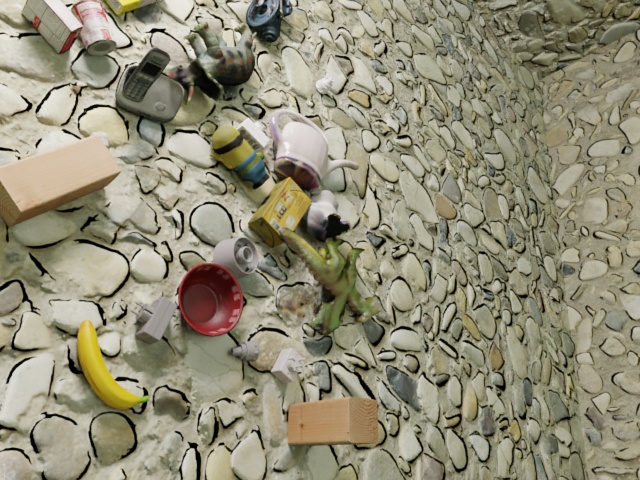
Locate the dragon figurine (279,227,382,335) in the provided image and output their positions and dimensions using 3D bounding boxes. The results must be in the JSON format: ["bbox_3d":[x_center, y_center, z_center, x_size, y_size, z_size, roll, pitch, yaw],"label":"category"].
[{"bbox_3d":[0.024,0.128,1.360,0.121,0.246,0.407,-12,-23,44],"label":"dragon figurine"}]

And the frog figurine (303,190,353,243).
[{"bbox_3d":[0.004,-0.073,1.457,0.137,0.120,0.162,7,32,-39],"label":"frog figurine"}]

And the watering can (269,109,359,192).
[{"bbox_3d":[-0.016,-0.233,1.488,0.344,0.229,0.103,32,-37,-30],"label":"watering can"}]
